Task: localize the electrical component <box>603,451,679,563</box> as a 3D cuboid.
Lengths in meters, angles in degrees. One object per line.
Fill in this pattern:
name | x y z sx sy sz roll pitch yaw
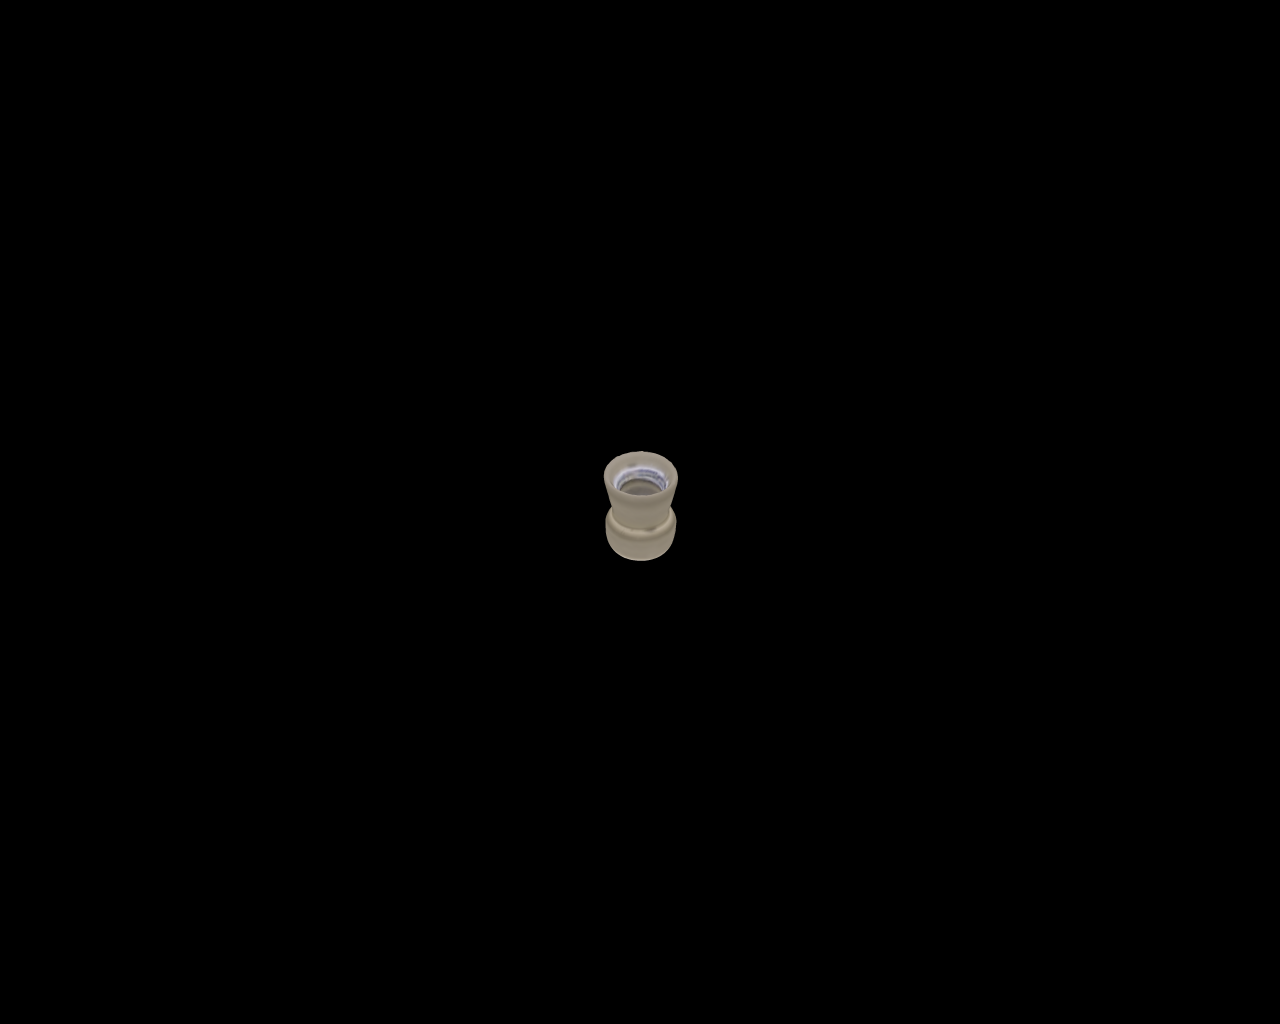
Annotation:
electrical component | 0.001 -0.003 0.650 0.045 0.055 0.045 0 41 0
